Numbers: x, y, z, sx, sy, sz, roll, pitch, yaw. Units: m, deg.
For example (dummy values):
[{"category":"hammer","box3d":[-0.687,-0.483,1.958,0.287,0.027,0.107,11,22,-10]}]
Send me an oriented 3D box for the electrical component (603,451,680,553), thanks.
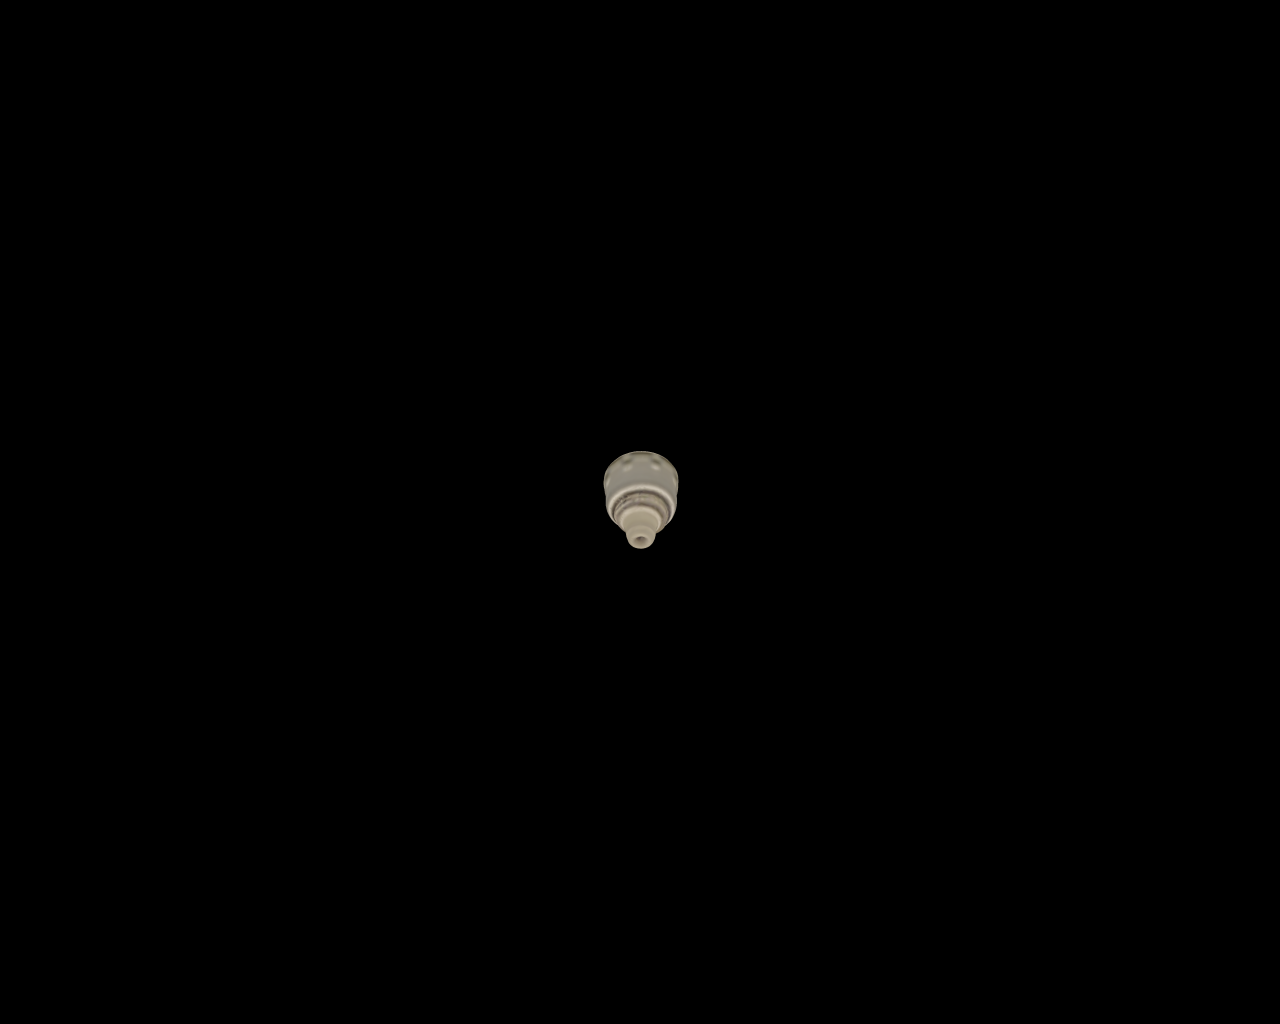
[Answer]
[{"category":"electrical component","box3d":[0.001,-0.003,0.650,0.048,0.048,0.062,0,42,0]}]
